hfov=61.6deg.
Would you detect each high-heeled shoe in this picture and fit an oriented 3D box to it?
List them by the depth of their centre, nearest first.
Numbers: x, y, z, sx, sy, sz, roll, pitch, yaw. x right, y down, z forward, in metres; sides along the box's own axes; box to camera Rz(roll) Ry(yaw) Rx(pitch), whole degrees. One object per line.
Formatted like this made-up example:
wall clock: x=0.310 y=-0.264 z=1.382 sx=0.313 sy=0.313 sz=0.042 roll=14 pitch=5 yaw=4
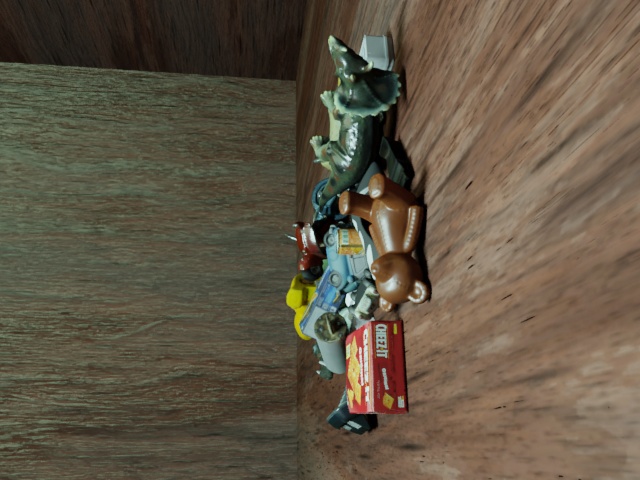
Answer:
high-heeled shoe: x=0.117 y=-0.035 z=1.000 sx=0.145 sy=0.086 sz=0.248 roll=156 pitch=111 yaw=-79

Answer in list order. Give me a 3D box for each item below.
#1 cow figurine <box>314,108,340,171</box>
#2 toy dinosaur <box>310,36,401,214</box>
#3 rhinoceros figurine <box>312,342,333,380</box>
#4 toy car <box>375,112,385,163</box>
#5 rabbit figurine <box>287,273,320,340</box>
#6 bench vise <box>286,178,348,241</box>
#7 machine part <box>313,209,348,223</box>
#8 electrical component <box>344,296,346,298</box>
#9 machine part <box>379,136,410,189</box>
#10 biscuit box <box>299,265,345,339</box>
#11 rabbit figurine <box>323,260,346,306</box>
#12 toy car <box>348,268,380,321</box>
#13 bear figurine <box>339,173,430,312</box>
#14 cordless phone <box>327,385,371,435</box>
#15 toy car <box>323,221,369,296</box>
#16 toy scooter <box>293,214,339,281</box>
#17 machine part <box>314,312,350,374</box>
cow figurine: x=0.053 y=-0.243 z=1.296 sx=0.085 sy=0.127 sz=0.194 roll=-29 pitch=-58 yaw=-59
toy dinosaur: x=0.065 y=-0.200 z=1.091 sx=0.192 sy=0.131 sz=0.404 roll=-117 pitch=27 yaw=-57
rhinoceros figurine: x=0.037 y=0.277 z=1.430 sx=0.073 sy=0.112 sz=0.190 roll=104 pitch=174 yaw=-51
toy car: x=0.110 y=-0.201 z=1.197 sx=0.089 sy=0.053 sz=0.202 roll=-129 pitch=40 yaw=-84
rabbit figurine: x=-0.041 y=0.178 z=1.441 sx=0.162 sy=0.122 sz=0.173 roll=-130 pitch=38 yaw=-64
bench vise: x=0.020 y=-0.083 z=1.445 sx=0.223 sy=0.129 sz=0.240 roll=-55 pitch=-5 yaw=-11
machine part: x=0.028 y=-0.052 z=1.668 sx=0.201 sy=0.087 sz=0.200 roll=-115 pitch=28 yaw=-72
electrical component: x=0.071 y=0.116 z=1.381 sx=0.102 sy=0.078 sz=0.045 roll=-129 pitch=17 yaw=-88
machine part: x=0.140 y=-0.135 z=0.999 sx=0.084 sy=0.039 sz=0.139 roll=92 pitch=173 yaw=-46
biscuit box: x=0.018 y=0.140 z=1.310 sx=0.202 sy=0.059 sz=0.063 roll=-64 pitch=12 yaw=7
rabbit figurine: x=0.047 y=0.111 z=1.506 sx=0.159 sy=0.121 sz=0.170 roll=130 pitch=123 yaw=-67
toy car: x=0.096 y=0.106 z=1.054 sx=0.073 sy=0.056 sz=0.202 roll=-62 pitch=-1 yaw=8
bear figurine: x=0.107 y=0.011 z=0.879 sx=0.120 sy=0.132 sz=0.196 roll=-22 pitch=56 yaw=52
cordless phone: x=0.085 y=0.335 z=1.220 sx=0.146 sy=0.089 sz=0.184 roll=105 pitch=-176 yaw=-62
toy car: x=0.076 y=0.038 z=1.185 sx=0.109 sy=0.103 sz=0.161 roll=-18 pitch=-80 yaw=-61
toy scooter: x=-0.003 y=-0.004 z=1.246 sx=0.184 sy=0.075 sz=0.135 roll=-43 pitch=-66 yaw=-41
machine part: x=0.035 y=0.239 z=1.239 sx=0.243 sy=0.079 sz=0.079 roll=75 pitch=-171 yaw=-52
